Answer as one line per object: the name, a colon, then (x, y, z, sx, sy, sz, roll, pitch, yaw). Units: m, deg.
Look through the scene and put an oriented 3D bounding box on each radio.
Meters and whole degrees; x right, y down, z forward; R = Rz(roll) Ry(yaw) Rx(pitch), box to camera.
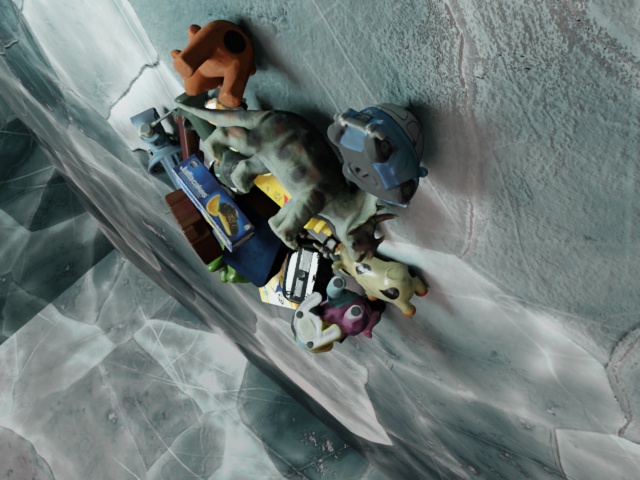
radio: (-0.133, -0.002, 1.186, 0.131, 0.073, 0.229, 37, 141, 10)

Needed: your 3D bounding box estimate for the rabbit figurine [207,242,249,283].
rabbit figurine: (-0.237, 0.054, 1.537, 0.170, 0.159, 0.121, 41, 173, 49)

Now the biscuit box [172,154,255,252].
biscuit box: (-0.215, -0.075, 1.086, 0.203, 0.063, 0.059, 50, 164, 9)

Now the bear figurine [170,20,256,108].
bear figurine: (-0.190, -0.277, 0.880, 0.120, 0.132, 0.196, 34, 158, -29)

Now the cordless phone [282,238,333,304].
cordless phone: (0.006, 0.074, 1.207, 0.089, 0.146, 0.184, 15, -174, 35)

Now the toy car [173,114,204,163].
toy car: (-0.284, -0.198, 1.194, 0.089, 0.053, 0.201, 33, 131, 52)

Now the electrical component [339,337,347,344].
electrical component: (0.025, 0.220, 1.469, 0.115, 0.058, 0.134, 26, 151, 41)

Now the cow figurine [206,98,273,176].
cow figurine: (-0.119, -0.196, 0.949, 0.167, 0.098, 0.068, 41, 123, -7)

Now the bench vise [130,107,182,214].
bench vise: (-0.361, -0.191, 1.294, 0.240, 0.129, 0.223, 63, 166, 4)

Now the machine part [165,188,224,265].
machine part: (-0.275, -0.032, 1.185, 0.179, 0.056, 0.179, 58, 173, 12)

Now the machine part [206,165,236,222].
machine part: (-0.240, -0.105, 1.242, 0.079, 0.079, 0.243, 63, 178, -38)

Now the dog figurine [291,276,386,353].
dog figurine: (0.048, 0.173, 1.148, 0.109, 0.191, 0.219, 53, -179, 26)

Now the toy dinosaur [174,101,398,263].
toy dinosaur: (-0.043, -0.123, 0.853, 0.405, 0.192, 0.131, 51, 174, 1)

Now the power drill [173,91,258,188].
power drill: (-0.197, -0.195, 1.044, 0.207, 0.086, 0.232, 54, 164, -9)

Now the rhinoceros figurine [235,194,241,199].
rhinoceros figurine: (-0.238, -0.076, 1.378, 0.112, 0.073, 0.190, 47, 158, -2)

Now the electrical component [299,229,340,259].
electrical component: (-0.001, -0.002, 1.107, 0.102, 0.045, 0.078, 39, 178, 28)

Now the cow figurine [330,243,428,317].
cow figurine: (0.100, 0.061, 1.033, 0.195, 0.085, 0.127, 22, 155, 47)

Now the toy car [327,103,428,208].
toy car: (0.084, -0.125, 0.707, 0.109, 0.103, 0.161, 30, 164, 36)
